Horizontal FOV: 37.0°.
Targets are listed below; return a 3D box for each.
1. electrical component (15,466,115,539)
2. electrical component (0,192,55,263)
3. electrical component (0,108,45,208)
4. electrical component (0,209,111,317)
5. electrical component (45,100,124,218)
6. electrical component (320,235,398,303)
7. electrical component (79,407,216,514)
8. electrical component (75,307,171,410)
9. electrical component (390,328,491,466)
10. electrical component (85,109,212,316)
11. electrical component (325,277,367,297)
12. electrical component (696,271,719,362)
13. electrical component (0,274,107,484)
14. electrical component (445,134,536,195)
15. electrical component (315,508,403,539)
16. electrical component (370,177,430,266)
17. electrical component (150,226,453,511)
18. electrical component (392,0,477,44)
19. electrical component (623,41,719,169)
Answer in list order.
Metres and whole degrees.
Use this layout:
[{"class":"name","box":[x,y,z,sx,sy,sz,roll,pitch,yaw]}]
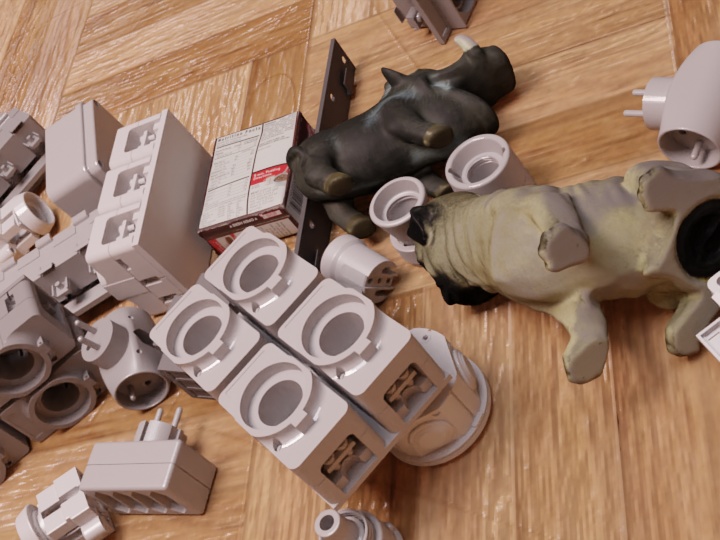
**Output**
[{"class":"electrical component","box":[-0.220,0.185,0.799,0.055,0.048,0.066,-34,43,-4]},{"class":"electrical component","box":[-0.335,-0.044,1.061,0.055,0.048,0.066,-38,43,14]},{"class":"electrical component","box":[-0.372,-0.104,1.120,0.079,0.063,0.121,25,73,44]},{"class":"electrical component","box":[-0.261,0.003,0.957,0.121,0.063,0.078,-31,45,10]},{"class":"electrical component","box":[-0.250,-0.097,1.020,0.057,0.078,0.113,-31,44,14]},{"class":"electrical component","box":[0.000,0.000,0.799,0.046,0.040,0.040,30,76,39]},{"class":"electrical component","box":[-0.150,0.135,0.788,0.083,0.047,0.075,-7,53,30]},{"class":"electrical component","box":[-0.193,0.063,0.852,0.043,0.079,0.077,-42,43,15]},{"class":"electrical component","box":[0.040,0.082,0.697,0.080,0.051,0.080,-19,48,22]},{"class":"electrical component","box":[-0.175,-0.048,0.920,0.062,0.089,0.150,-16,49,24]},{"class":"electrical component","box":[-0.028,0.055,0.762,0.050,0.055,0.089,17,67,42]},{"class":"electrical component","box":[0.230,0.020,0.605,0.081,0.064,0.042,-39,42,6]},{"class":"electrical component","box":[-0.303,0.107,0.873,0.186,0.105,0.060,-39,44,2]},{"class":"electrical component","box":[0.094,-0.065,0.779,0.055,0.047,0.055,-19,48,22]},{"class":"electrical component","box":[-0.005,0.165,0.653,0.048,0.062,0.048,-19,47,22]},{"class":"electrical component","box":[0.039,-0.035,0.787,0.045,0.055,0.045,-19,48,22]},{"class":"electrical component","box":[-0.047,0.052,0.687,0.105,0.060,0.186,-48,43,-9]},{"class":"electrical component","box":[0.046,-0.263,0.916,0.063,0.121,0.078,4,59,40]},{"class":"electrical component","box":[0.220,-0.113,0.734,0.079,0.043,0.077,9,62,39]}]
